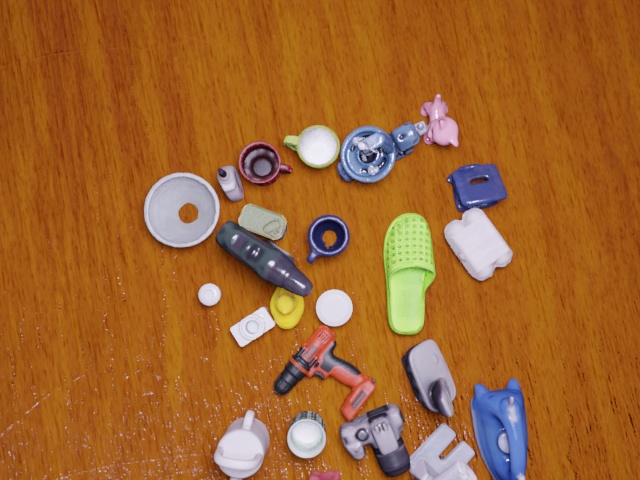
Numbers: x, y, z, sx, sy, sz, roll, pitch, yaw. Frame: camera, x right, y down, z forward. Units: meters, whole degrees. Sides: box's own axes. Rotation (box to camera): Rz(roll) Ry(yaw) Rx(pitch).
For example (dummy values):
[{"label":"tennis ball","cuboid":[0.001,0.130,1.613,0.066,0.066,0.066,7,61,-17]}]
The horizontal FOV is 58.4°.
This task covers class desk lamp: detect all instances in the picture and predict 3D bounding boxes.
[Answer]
[{"label":"desk lamp","cuboid":[0.236,0.502,1.175,0.118,0.213,0.203,43,87,3]}]

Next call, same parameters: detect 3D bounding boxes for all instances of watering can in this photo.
[{"label":"watering can","cuboid":[-0.163,0.449,1.191,0.101,0.194,0.173,-10,86,0]}]

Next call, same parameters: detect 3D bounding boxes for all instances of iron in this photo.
[{"label":"iron","cuboid":[0.403,0.435,1.215,0.118,0.141,0.258,-9,86,0]}]

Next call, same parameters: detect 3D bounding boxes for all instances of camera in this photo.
[{"label":"camera","cuboid":[0.129,0.444,1.236,0.143,0.101,0.137,-23,86,-1]}]

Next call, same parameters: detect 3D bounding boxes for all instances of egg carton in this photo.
[{"label":"egg carton","cuboid":[0.352,0.010,1.281,0.107,0.069,0.150,-36,87,-2]}]

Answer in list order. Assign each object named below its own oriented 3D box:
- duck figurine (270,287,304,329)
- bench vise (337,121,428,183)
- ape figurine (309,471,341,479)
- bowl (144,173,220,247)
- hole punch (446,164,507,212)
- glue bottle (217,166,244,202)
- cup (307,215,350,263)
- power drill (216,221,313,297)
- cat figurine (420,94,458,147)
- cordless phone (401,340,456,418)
[{"label":"duck figurine","cuboid":[-0.075,0.146,1.265,0.077,0.086,0.105,1,86,1]},{"label":"bench vise","cuboid":[0.129,-0.212,1.222,0.121,0.219,0.207,45,87,3]},{"label":"ape figurine","cuboid":[0.009,0.537,1.235,0.078,0.092,0.076,37,87,3]},{"label":"bowl","cuboid":[-0.302,-0.064,1.287,0.167,0.074,0.167,0,86,0]},{"label":"hole punch","cuboid":[0.350,-0.121,1.279,0.108,0.091,0.101,-12,86,0]},{"label":"glue bottle","cuboid":[-0.199,-0.131,1.242,0.037,0.173,0.078,-18,86,-1]},{"label":"cup","cuboid":[0.012,0.005,1.270,0.091,0.095,0.118,37,87,3]},{"label":"power drill","cuboid":[-0.109,0.045,1.211,0.229,0.208,0.076,33,87,3]},{"label":"cat figurine","cuboid":[0.269,-0.262,1.276,0.067,0.117,0.128,-8,86,0]},{"label":"cordless phone","cuboid":[0.240,0.293,1.204,0.094,0.185,0.147,-25,86,-1]}]
